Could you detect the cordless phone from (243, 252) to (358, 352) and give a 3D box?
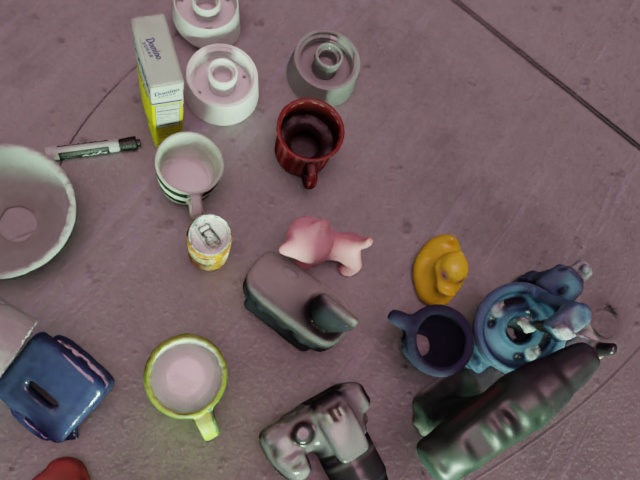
[{"bbox_3d":[-0.020,0.068,0.700,0.147,0.185,0.094,34,73,-2],"label":"cordless phone"}]

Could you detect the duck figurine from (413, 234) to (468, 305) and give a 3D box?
[{"bbox_3d":[0.178,0.038,0.800,0.077,0.086,0.104,17,74,-7],"label":"duck figurine"}]

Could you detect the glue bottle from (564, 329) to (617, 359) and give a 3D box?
[{"bbox_3d":[0.334,0.148,0.761,0.037,0.173,0.078,44,73,1],"label":"glue bottle"}]

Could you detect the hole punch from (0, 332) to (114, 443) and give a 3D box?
[{"bbox_3d":[-0.308,0.173,0.664,0.108,0.091,0.101,40,72,0],"label":"hole punch"}]

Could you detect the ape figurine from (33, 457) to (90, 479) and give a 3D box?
[{"bbox_3d":[-0.294,0.286,0.639,0.078,0.092,0.076,25,73,-5],"label":"ape figurine"}]

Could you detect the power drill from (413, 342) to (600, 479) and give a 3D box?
[{"bbox_3d":[0.203,0.202,0.703,0.230,0.208,0.075,-33,85,-17],"label":"power drill"}]

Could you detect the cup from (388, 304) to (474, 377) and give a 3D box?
[{"bbox_3d":[0.133,0.131,0.764,0.118,0.095,0.092,28,73,-4],"label":"cup"}]

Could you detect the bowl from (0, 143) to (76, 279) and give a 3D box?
[{"bbox_3d":[-0.381,-0.029,0.705,0.167,0.074,0.167,3,76,-11],"label":"bowl"}]

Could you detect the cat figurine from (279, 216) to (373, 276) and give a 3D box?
[{"bbox_3d":[0.007,0.003,0.756,0.128,0.117,0.067,5,76,-11],"label":"cat figurine"}]

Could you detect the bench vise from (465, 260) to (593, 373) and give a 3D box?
[{"bbox_3d":[0.285,0.083,0.742,0.121,0.219,0.208,35,73,-2],"label":"bench vise"}]

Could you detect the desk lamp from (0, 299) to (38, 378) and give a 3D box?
[{"bbox_3d":[-0.395,0.099,0.599,0.203,0.213,0.118,29,73,-3],"label":"desk lamp"}]

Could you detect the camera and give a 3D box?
[{"bbox_3d":[0.016,0.262,0.705,0.143,0.100,0.137,-27,84,-16],"label":"camera"}]
